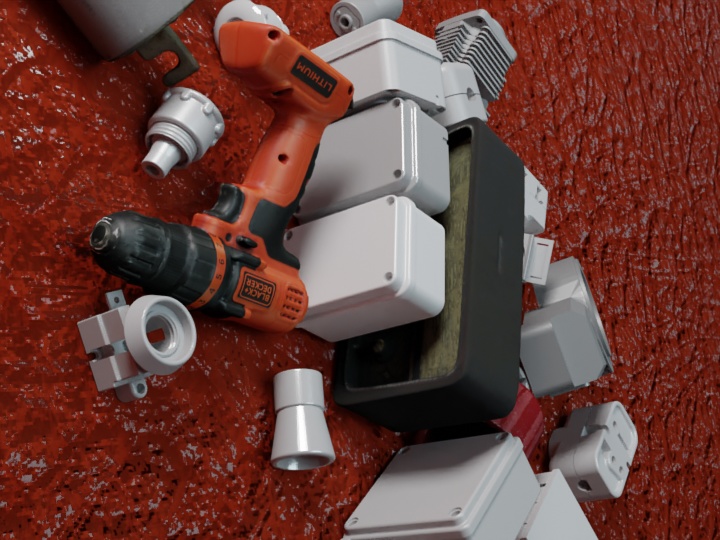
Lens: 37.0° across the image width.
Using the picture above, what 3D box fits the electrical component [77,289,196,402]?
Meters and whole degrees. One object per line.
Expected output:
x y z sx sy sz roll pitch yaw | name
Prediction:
-0.132 0.042 0.642 0.048 0.055 0.066 -16 88 -53 | electrical component

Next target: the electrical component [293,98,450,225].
0.006 -0.074 0.820 0.057 0.113 0.078 27 55 -47 | electrical component

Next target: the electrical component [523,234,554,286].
0.135 -0.013 0.991 0.064 0.081 0.042 23 79 -76 | electrical component

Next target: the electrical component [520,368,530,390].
0.115 0.108 0.934 0.055 0.047 0.055 25 57 -44 | electrical component

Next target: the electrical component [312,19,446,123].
0.003 -0.144 0.845 0.078 0.113 0.057 10 70 -50 | electrical component

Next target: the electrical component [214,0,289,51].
-0.077 -0.179 0.817 0.062 0.048 0.048 -19 91 -60 | electrical component

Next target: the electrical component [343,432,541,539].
0.061 0.175 0.786 0.109 0.109 0.056 -45 114 -50 | electrical component

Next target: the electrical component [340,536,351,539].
-0.010 0.223 0.729 0.055 0.048 0.066 56 39 -7 | electrical component

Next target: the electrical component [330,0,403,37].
0.003 -0.227 0.942 0.065 0.044 0.044 -43 109 -46 | electrical component

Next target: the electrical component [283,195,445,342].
0.000 0.000 0.780 0.057 0.113 0.078 31 52 -45 | electrical component

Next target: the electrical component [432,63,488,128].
0.054 -0.140 0.923 0.054 0.095 0.059 -11 84 -53 | electrical component

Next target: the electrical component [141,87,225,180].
-0.123 -0.088 0.720 0.048 0.048 0.062 48 52 -28 | electrical component

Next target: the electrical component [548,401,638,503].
0.220 0.175 1.029 0.053 0.059 0.095 58 39 -18 | electrical component

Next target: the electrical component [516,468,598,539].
0.163 0.259 0.917 0.150 0.062 0.089 60 38 -15 | electrical component

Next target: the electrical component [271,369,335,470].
-0.041 0.101 0.745 0.044 0.044 0.065 22 54 -45 | electrical component

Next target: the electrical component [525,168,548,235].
0.137 -0.070 1.035 0.089 0.050 0.055 41 46 -35 | electrical component
